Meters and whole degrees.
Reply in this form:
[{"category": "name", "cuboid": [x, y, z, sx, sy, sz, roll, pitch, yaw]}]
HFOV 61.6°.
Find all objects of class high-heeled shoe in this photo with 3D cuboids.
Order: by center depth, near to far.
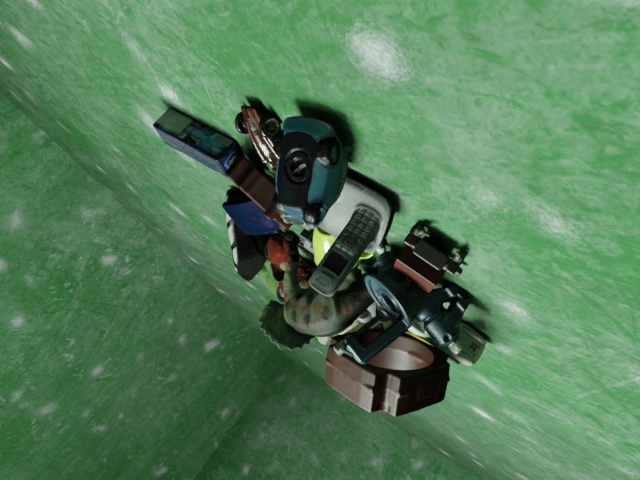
[{"category": "high-heeled shoe", "cuboid": [-0.204, -0.010, 1.368, 0.145, 0.086, 0.248, 54, 149, 30]}]

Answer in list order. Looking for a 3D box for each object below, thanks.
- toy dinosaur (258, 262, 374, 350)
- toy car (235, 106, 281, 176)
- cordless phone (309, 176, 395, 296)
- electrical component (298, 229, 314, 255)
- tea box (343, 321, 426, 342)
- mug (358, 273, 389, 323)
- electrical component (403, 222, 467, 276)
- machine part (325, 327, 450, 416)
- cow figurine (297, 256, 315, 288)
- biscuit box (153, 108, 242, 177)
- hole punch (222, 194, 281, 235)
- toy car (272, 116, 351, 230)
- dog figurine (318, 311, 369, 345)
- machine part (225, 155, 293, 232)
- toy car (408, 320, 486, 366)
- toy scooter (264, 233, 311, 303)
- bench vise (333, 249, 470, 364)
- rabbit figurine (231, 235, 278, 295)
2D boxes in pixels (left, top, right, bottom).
[{"category": "toy dinosaur", "cuboid": [0.006, 0.142, 1.131, 0.131, 0.192, 0.405, 18, 163, -35]}, {"category": "toy car", "cuboid": [-0.076, -0.146, 0.926, 0.089, 0.053, 0.202, 25, 160, 45]}, {"category": "cordless phone", "cuboid": [0.021, -0.009, 0.857, 0.147, 0.184, 0.088, 30, 166, 23]}, {"category": "electrical component", "cuboid": [-0.002, -0.003, 1.146, 0.075, 0.048, 0.119, 37, 165, 2]}, {"category": "tea box", "cuboid": [0.144, 0.216, 1.194, 0.098, 0.170, 0.068, 49, -169, -34]}, {"category": "mug", "cuboid": [0.111, 0.126, 1.162, 0.107, 0.109, 0.080, 37, 170, 50]}, {"category": "electrical component", "cuboid": [0.182, 0.016, 0.841, 0.102, 0.045, 0.078, 36, -169, 16]}, {"category": "machine part", "cuboid": [0.126, 0.246, 1.022, 0.201, 0.087, 0.202, -4, -163, -38]}, {"category": "cow figurine", "cuboid": [-0.024, 0.123, 1.376, 0.195, 0.127, 0.085, 22, 159, 48]}, {"category": "biscuit box", "cuboid": [-0.252, -0.203, 1.115, 0.203, 0.059, 0.062, 30, 160, 25]}, {"category": "hole punch", "cuboid": [-0.140, -0.067, 1.195, 0.116, 0.092, 0.142, 16, 149, 43]}, {"category": "toy car", "cuboid": [-0.005, -0.100, 0.800, 0.109, 0.161, 0.103, 15, -164, 37]}, {"category": "dog figurine", "cuboid": [0.094, 0.180, 1.333, 0.121, 0.190, 0.172, 35, 118, 15]}, {"category": "machine part", "cuboid": [-0.110, -0.092, 1.047, 0.179, 0.056, 0.179, 43, 180, -1]}, {"category": "toy car", "cuboid": [0.234, 0.176, 1.084, 0.202, 0.073, 0.056, 32, 166, 17]}, {"category": "toy scooter", "cuboid": [-0.074, 0.057, 1.313, 0.135, 0.075, 0.184, -34, 64, 55]}, {"category": "bench vise", "cuboid": [0.137, 0.143, 0.953, 0.223, 0.241, 0.129, 54, 166, 1]}, {"category": "rabbit figurine", "cuboid": [-0.134, 0.068, 1.481, 0.170, 0.121, 0.159, 53, 141, 2]}]
